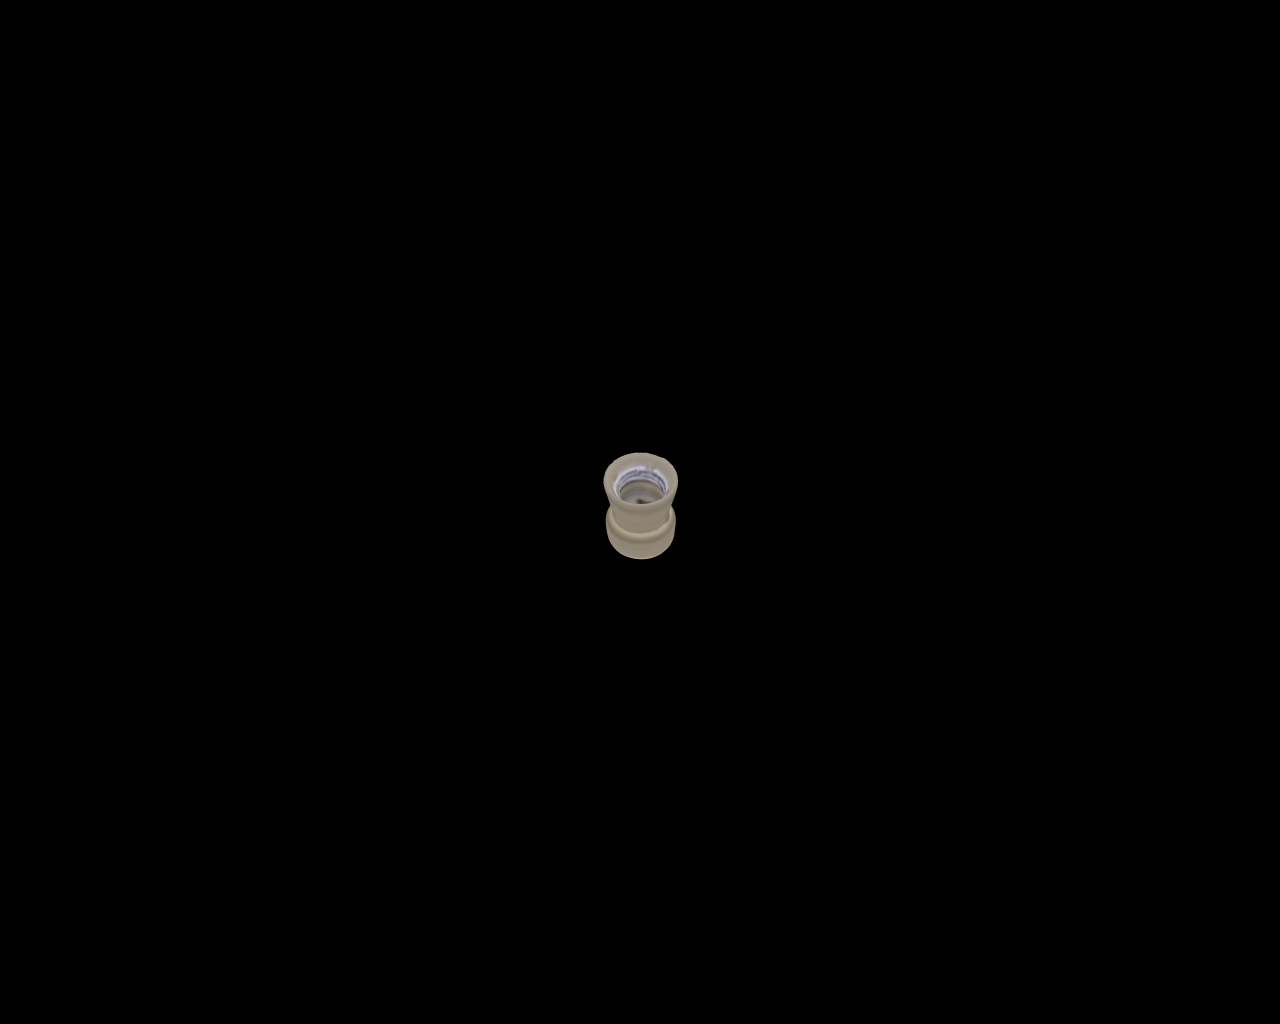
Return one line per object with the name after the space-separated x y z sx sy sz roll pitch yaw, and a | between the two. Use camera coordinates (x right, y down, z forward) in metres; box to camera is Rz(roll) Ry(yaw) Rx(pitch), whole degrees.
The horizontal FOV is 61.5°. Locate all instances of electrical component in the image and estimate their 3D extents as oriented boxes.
0.001 -0.003 0.650 0.045 0.045 0.055 0 -40 0 | electrical component
